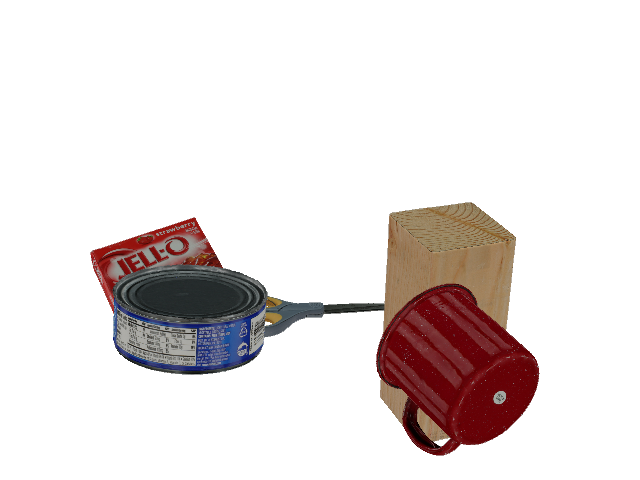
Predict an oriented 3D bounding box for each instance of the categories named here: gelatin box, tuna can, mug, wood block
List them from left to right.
[{"bbox_3d":[-0.123,0.027,0.823,0.089,0.030,0.073,-18,51,-19],"label":"gelatin box"},{"bbox_3d":[-0.073,0.043,0.598,0.086,0.034,0.086,4,17,-1],"label":"tuna can"},{"bbox_3d":[0.119,0.079,1.022,0.090,0.206,0.091,-8,27,-19],"label":"wood block"},{"bbox_3d":[0.095,0.101,0.763,0.093,0.117,0.082,9,24,-41],"label":"mug"}]

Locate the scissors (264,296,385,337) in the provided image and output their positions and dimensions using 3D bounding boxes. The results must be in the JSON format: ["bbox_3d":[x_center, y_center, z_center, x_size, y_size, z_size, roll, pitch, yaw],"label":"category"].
[{"bbox_3d":[-0.014,0.086,1.194,0.201,0.016,0.096,4,23,-1],"label":"scissors"}]
